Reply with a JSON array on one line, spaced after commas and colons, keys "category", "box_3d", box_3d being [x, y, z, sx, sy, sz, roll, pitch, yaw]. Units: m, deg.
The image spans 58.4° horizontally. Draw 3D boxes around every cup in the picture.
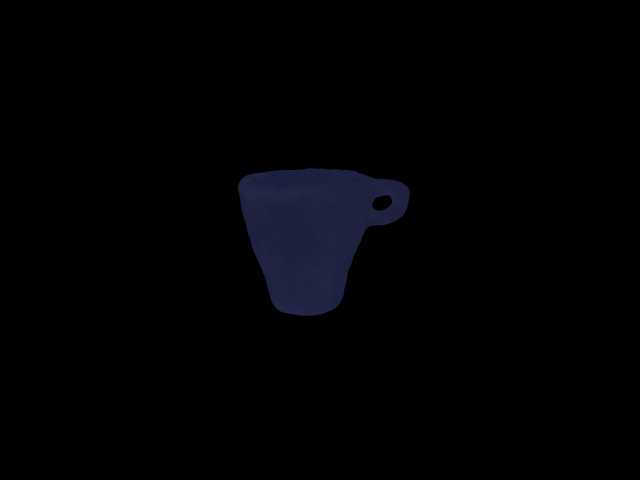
[{"category": "cup", "box_3d": [0.004, 0.001, 0.400, 0.118, 0.095, 0.091, -3, 15, -9]}]
